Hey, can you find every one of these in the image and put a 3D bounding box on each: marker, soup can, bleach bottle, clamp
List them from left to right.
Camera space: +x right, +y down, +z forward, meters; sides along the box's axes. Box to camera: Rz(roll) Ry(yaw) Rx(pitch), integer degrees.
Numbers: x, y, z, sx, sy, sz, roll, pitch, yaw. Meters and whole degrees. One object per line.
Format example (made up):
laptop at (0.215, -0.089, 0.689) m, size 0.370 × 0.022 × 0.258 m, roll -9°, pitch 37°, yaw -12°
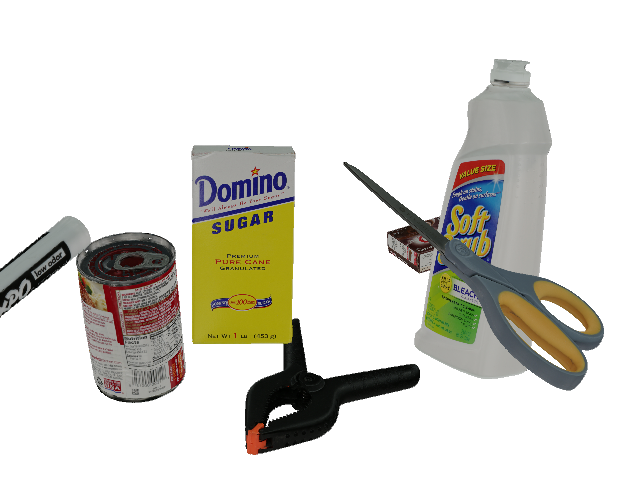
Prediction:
marker at (-0.155, 0.028, 0.503) m, size 0.020 × 0.020 × 0.121 m, roll 0°, pitch 33°, yaw 40°
soup can at (-0.131, 0.055, 0.753) m, size 0.068 × 0.102 × 0.068 m, roll -1°, pitch 29°, yaw 1°
clamp at (-0.002, 0.154, 1.083) m, size 0.165 × 0.036 × 0.209 m, roll 14°, pitch 30°, yaw 20°
bleach bottle at (0.136, -0.021, 0.869) m, size 0.067 × 0.251 × 0.103 m, roll -5°, pitch 16°, yaw -33°

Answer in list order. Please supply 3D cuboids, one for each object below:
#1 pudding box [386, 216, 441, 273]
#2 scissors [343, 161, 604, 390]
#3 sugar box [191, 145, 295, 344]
pudding box at (0.170, 0.004, 1.599) m, size 0.113 × 0.039 × 0.090 m, roll -18°, pitch 28°, yaw -22°
scissors at (0.104, 0.013, 0.679) m, size 0.096 × 0.016 × 0.202 m, roll -9°, pitch 50°, yaw -43°
sugar box at (-0.070, 0.004, 0.962) m, size 0.093 × 0.176 × 0.048 m, roll -1°, pitch 14°, yaw -6°
